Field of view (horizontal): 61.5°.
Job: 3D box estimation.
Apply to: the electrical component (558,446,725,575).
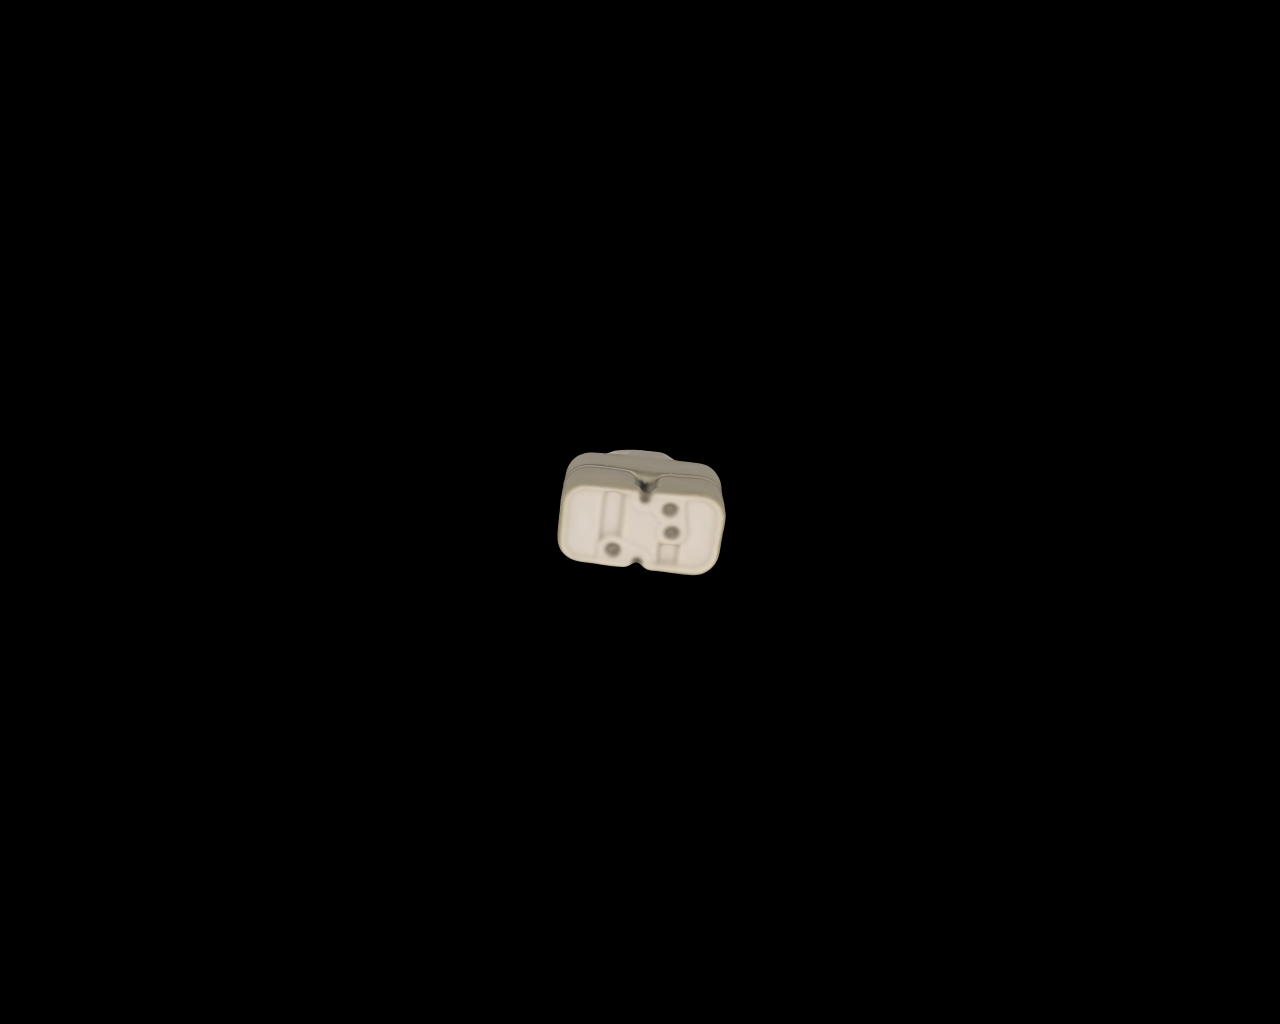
[{"bbox_3d":[0.001,-0.003,0.650,0.095,0.053,0.059,6,27,-3],"label":"electrical component"}]
